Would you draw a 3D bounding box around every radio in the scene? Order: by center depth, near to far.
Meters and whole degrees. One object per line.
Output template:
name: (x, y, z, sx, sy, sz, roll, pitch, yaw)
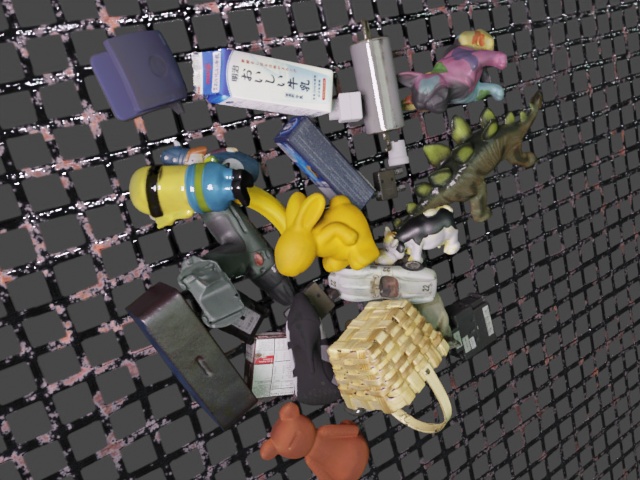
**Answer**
radio: (-0.202, 0.176, 0.836, 0.073, 0.131, 0.229, -38, 111, -22)

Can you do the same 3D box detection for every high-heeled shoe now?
high-heeled shoe: (-0.014, 0.204, 0.970, 0.086, 0.248, 0.145, -12, 57, -1)

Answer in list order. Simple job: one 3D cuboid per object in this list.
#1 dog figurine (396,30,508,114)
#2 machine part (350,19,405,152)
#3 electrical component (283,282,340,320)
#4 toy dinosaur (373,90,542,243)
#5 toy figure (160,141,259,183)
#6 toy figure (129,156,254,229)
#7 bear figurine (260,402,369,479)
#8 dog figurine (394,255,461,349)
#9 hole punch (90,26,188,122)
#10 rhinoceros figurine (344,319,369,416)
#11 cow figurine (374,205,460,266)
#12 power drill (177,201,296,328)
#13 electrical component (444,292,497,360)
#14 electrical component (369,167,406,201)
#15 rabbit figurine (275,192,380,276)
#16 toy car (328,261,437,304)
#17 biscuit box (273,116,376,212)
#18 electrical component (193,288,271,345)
dog figurine: (0.248, -0.328, 1.071, 0.219, 0.192, 0.108, -13, 140, -5)
machine part: (0.108, -0.287, 1.008, 0.079, 0.079, 0.243, -20, 103, -27)
electrical component: (-0.013, 0.123, 0.993, 0.078, 0.045, 0.102, 43, 71, -10)
toy dinosaur: (0.287, -0.135, 1.087, 0.471, 0.105, 0.198, -48, 128, 0)
toy figure: (-0.177, -0.122, 0.869, 0.154, 0.058, 0.064, 5, 76, -29)
toy figure: (-0.195, -0.079, 0.807, 0.082, 0.180, 0.089, -78, 158, -51)
bear figurine: (-0.013, 0.372, 0.989, 0.196, 0.132, 0.120, 26, 80, -11)
dog figurine: (0.208, 0.135, 1.103, 0.121, 0.172, 0.190, -10, 70, -1)
hole punch: (-0.260, -0.246, 0.794, 0.116, 0.092, 0.142, -31, 105, -28)
rhinoceros figurine: (0.082, 0.244, 1.046, 0.112, 0.073, 0.190, 22, 81, -40)
cow figurine: (0.180, -0.006, 1.024, 0.167, 0.068, 0.098, -17, 124, -9)
power drill: (-0.123, 0.051, 0.849, 0.231, 0.086, 0.207, 59, 27, -14)
electrical component: (0.316, 0.193, 1.180, 0.134, 0.058, 0.114, -22, 103, -26)
electrical component: (0.129, -0.111, 1.066, 0.094, 0.021, 0.063, -17, 102, -27)
rabbit figurine: (-0.002, -0.003, 0.911, 0.173, 0.122, 0.162, -23, 109, -28)
toy car: (0.116, 0.079, 1.002, 0.202, 0.056, 0.073, 1, 121, 9)
biscuit box: (0.010, -0.134, 0.973, 0.202, 0.059, 0.063, 45, 74, -26)
electrical component: (-0.151, 0.119, 0.910, 0.119, 0.048, 0.075, 40, 74, -28)
